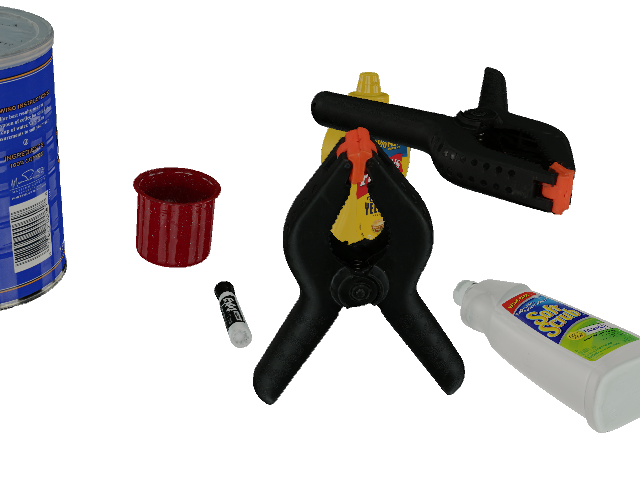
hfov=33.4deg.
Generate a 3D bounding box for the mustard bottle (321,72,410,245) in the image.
[{"bbox_3d":[0.046,-0.072,1.072,0.096,0.192,0.058,-9,19,-30],"label":"mustard bottle"}]

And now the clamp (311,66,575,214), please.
[{"bbox_3d":[0.096,-0.072,0.741,0.164,0.036,0.210,-9,30,-17],"label":"clamp"}]

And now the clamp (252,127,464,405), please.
[{"bbox_3d":[0.011,0.024,0.576,0.120,0.171,0.039,-13,30,-2],"label":"clamp"}]

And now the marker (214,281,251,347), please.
[{"bbox_3d":[-0.080,0.064,0.960,0.020,0.020,0.121,0,18,-13],"label":"marker"}]

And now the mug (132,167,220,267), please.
[{"bbox_3d":[-0.161,-0.029,1.161,0.093,0.081,0.117,-3,29,-20],"label":"mug"}]

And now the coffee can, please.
[{"bbox_3d":[-0.192,-0.046,0.576,0.103,0.140,0.103,3,27,-2],"label":"coffee can"}]

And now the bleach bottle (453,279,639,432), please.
[{"bbox_3d":[0.214,0.095,1.044,0.102,0.068,0.251,-17,27,-28],"label":"bleach bottle"}]
